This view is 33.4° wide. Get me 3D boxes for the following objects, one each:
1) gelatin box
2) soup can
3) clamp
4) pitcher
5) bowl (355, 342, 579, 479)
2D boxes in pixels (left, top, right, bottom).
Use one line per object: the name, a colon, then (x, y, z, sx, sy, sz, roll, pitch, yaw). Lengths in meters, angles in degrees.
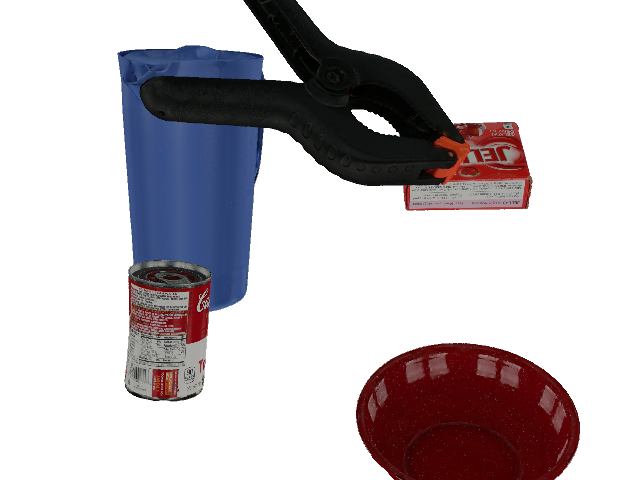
gelatin box: (0.103, -0.055, 0.771, 0.089, 0.030, 0.073, -1, 39, 2)
soup can: (-0.127, 0.074, 0.883, 0.068, 0.102, 0.068, 5, 14, -1)
clamp: (-0.007, -0.073, 0.567, 0.171, 0.120, 0.039, 34, -26, 7)
pitcher: (-0.116, -0.063, 1.016, 0.149, 0.243, 0.145, -2, 15, -14)
bowl: (0.107, 0.147, 0.790, 0.162, 0.055, 0.162, -1, 35, 0)
